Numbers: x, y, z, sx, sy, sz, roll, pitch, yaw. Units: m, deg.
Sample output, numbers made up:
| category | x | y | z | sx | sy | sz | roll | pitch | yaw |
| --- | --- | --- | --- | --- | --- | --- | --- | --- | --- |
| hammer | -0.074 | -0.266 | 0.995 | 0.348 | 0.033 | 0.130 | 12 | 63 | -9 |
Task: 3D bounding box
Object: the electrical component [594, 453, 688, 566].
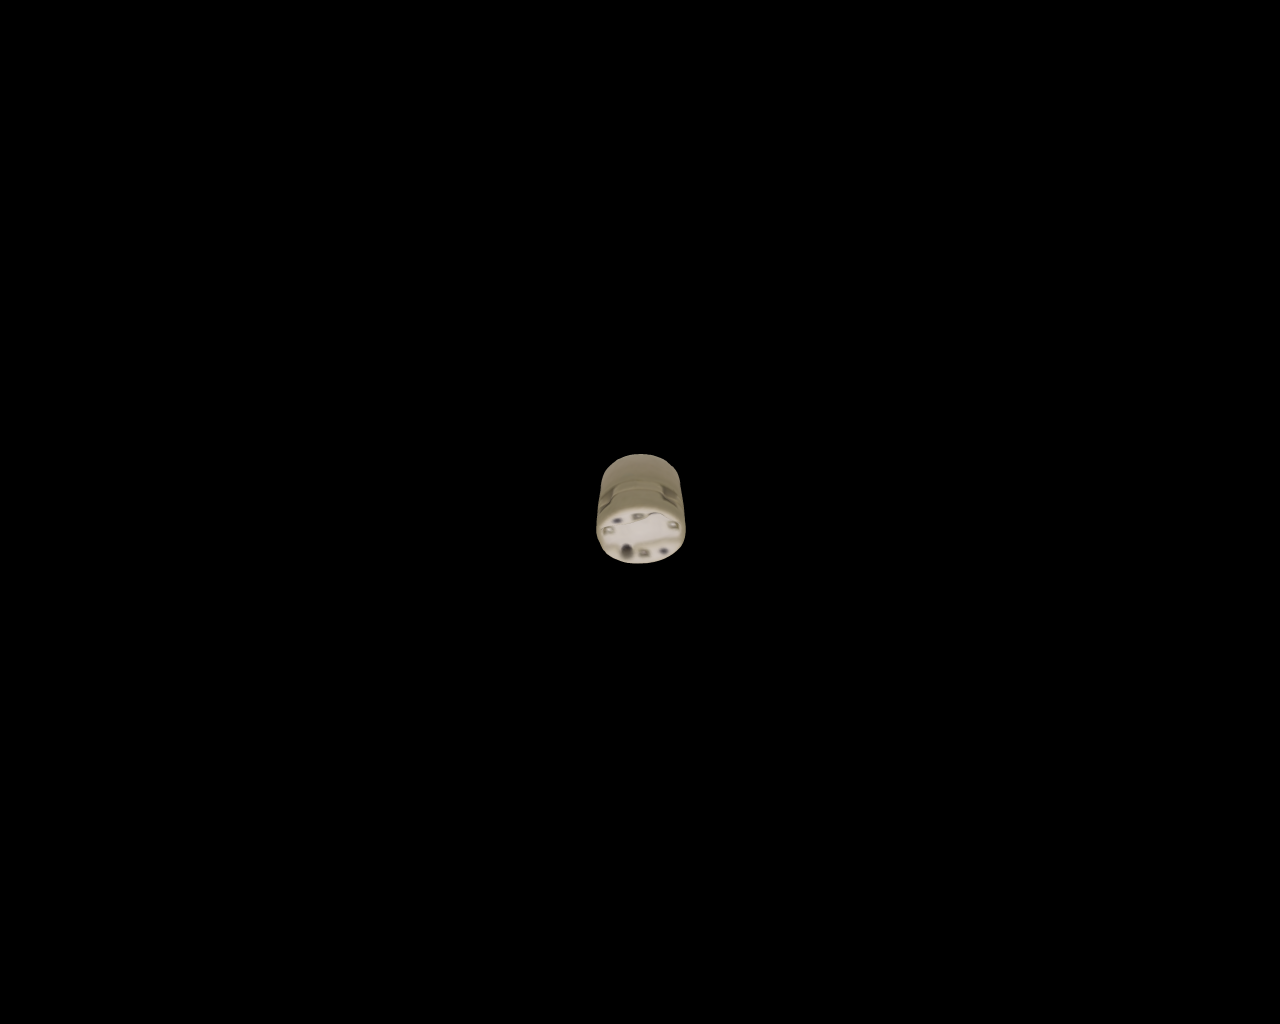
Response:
| category | x | y | z | sx | sy | sz | roll | pitch | yaw |
| --- | --- | --- | --- | --- | --- | --- | --- | --- | --- |
| electrical component | 0.001 | -0.003 | 0.650 | 0.055 | 0.047 | 0.055 | 0 | -42 | 0 |
